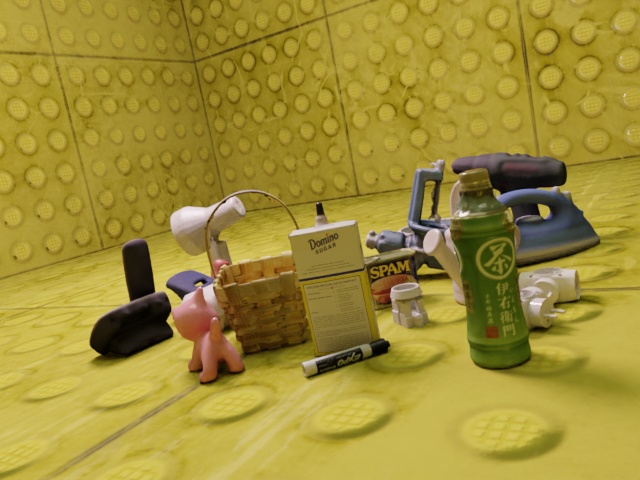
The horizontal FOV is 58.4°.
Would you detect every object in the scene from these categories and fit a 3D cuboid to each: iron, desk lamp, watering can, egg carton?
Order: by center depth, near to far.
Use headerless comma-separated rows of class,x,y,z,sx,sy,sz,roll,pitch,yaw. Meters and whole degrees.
watering can,0.242,-0.001,0.892,0.100,0.194,0.173,-3,11,42
egg carton,-0.182,0.120,1.058,0.107,0.069,0.151,-5,10,33
iron,0.409,-0.037,1.101,0.258,0.141,0.118,-12,8,-6
desk lamp,-0.243,0.008,1.394,0.203,0.213,0.118,-9,9,15

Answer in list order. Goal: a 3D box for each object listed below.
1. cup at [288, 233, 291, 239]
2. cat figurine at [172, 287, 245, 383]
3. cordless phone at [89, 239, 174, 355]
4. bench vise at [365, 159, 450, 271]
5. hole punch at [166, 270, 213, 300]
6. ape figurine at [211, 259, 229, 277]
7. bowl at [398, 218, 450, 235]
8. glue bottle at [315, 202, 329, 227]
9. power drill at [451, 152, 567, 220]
cup,-0.022,0.019,1.444,0.091,0.095,0.118,-7,9,28
cat figurine,-0.165,0.128,0.817,0.067,0.118,0.127,-16,10,-29
cordless phone,-0.343,0.099,1.010,0.093,0.185,0.148,-6,10,32
bench vise,0.189,-0.034,1.092,0.207,0.220,0.121,-12,8,-4
hole punch,-0.242,0.105,1.160,0.101,0.091,0.109,-8,9,21
ape figurine,-0.209,0.087,1.241,0.076,0.092,0.077,-12,8,-6
bowl,0.260,0.001,1.269,0.167,0.075,0.167,-11,8,2
glue bottle,0.011,0.004,1.227,0.078,0.173,0.037,-12,9,-5
power drill,0.399,-0.085,1.201,0.228,0.208,0.076,-6,10,29
